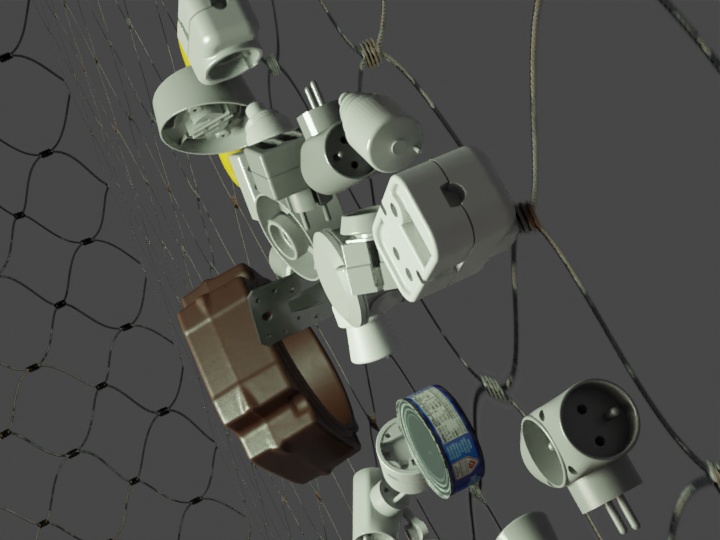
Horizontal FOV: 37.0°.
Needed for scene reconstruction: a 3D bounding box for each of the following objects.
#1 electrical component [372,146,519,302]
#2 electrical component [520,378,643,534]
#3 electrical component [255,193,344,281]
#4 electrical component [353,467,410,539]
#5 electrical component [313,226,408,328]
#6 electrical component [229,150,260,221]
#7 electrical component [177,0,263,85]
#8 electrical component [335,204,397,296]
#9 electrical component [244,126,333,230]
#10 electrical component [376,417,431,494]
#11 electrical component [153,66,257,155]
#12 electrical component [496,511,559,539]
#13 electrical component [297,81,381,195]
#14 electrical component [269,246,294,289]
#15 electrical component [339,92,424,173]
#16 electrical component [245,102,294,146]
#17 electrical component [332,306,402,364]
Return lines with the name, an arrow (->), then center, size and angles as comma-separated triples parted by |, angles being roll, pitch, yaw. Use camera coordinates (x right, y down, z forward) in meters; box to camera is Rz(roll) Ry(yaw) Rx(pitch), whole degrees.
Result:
electrical component -> 0.049, -0.027, 0.614 | 0.053, 0.059, 0.095 | 62, 164, 14
electrical component -> 0.126, 0.105, 0.581 | 0.079, 0.044, 0.077 | 62, 164, 16
electrical component -> -0.045, -0.043, 0.939 | 0.099, 0.064, 0.099 | 43, 155, 25
electrical component -> 0.024, 0.235, 1.089 | 0.079, 0.044, 0.077 | -48, 28, 37
electrical component -> 0.000, 0.000, 0.832 | 0.080, 0.051, 0.080 | 57, 162, 30
electrical component -> -0.092, -0.086, 1.017 | 0.065, 0.047, 0.077 | 70, 164, -13
electrical component -> -0.121, -0.203, 0.932 | 0.059, 0.054, 0.095 | 64, 164, 9
electrical component -> 0.013, -0.016, 0.762 | 0.048, 0.066, 0.055 | -39, -62, -70
electrical component -> -0.044, -0.070, 0.849 | 0.047, 0.066, 0.076 | 30, 142, 65
electrical component -> 0.043, 0.159, 0.919 | 0.055, 0.055, 0.047 | 56, 165, 33
electrical component -> -0.143, -0.147, 1.012 | 0.099, 0.099, 0.064 | 98, 151, -63
electrical component -> 0.123, 0.197, 0.724 | 0.055, 0.045, 0.045 | 52, 159, 41
electrical component -> -0.020, -0.097, 0.769 | 0.079, 0.044, 0.077 | 67, 165, -2
electrical component -> -0.057, -0.006, 1.024 | 0.055, 0.045, 0.045 | 37, 147, 60
electrical component -> 0.009, -0.093, 0.688 | 0.078, 0.040, 0.040 | 49, 157, 47
electrical component -> -0.079, -0.120, 0.935 | 0.062, 0.043, 0.043 | 59, 163, 29
electrical component -> 0.005, 0.044, 0.891 | 0.055, 0.045, 0.045 | 70, 164, -11
